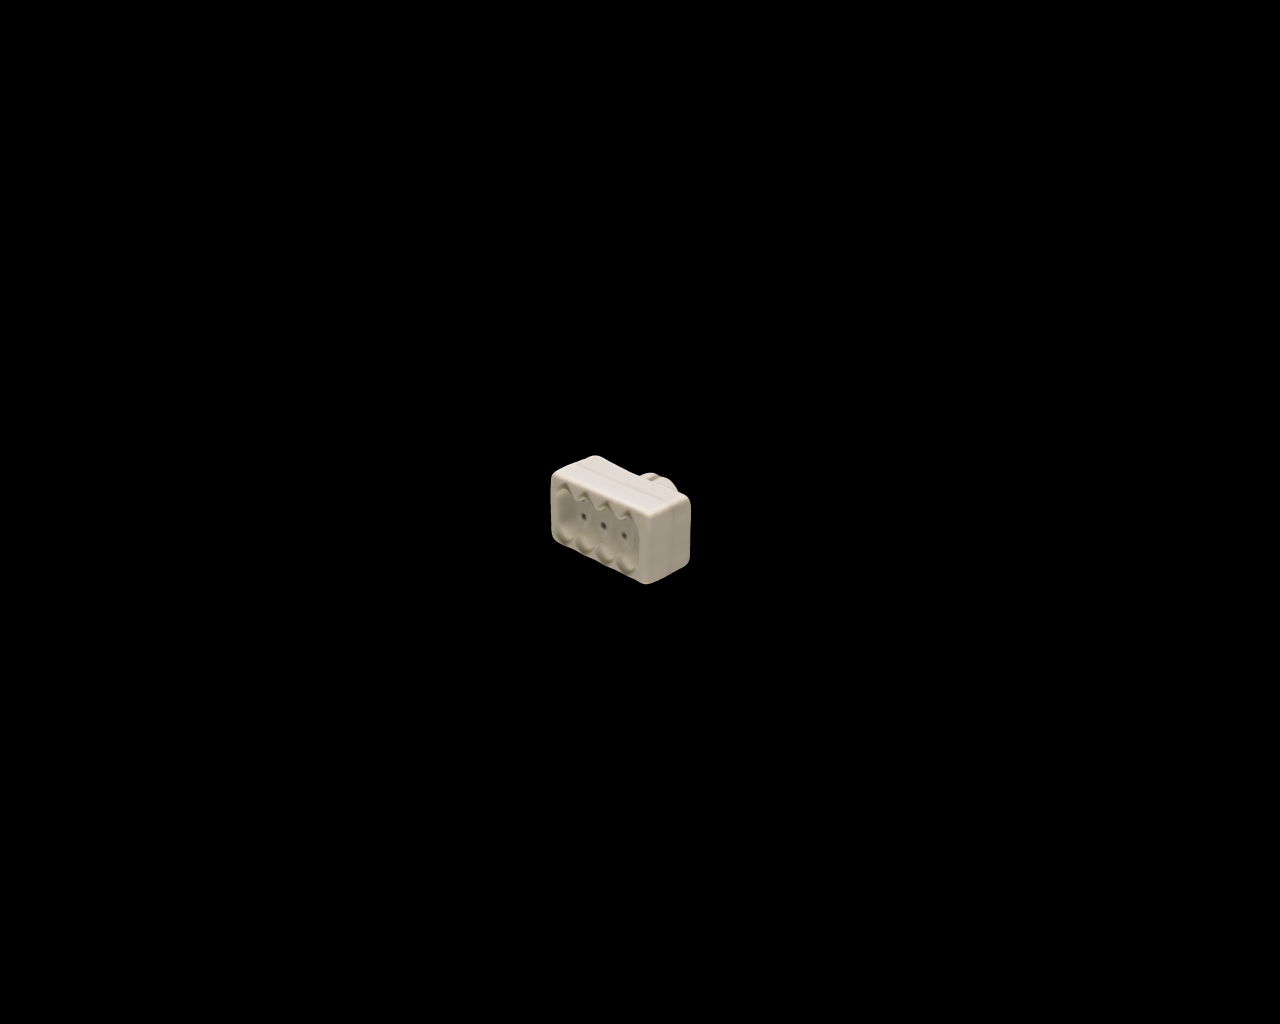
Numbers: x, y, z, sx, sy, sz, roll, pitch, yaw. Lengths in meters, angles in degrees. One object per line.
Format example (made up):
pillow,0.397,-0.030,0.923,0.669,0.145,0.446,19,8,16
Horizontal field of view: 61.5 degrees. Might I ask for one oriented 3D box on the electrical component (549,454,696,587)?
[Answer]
electrical component,0.001,-0.003,0.650,0.083,0.047,0.076,25,37,38
